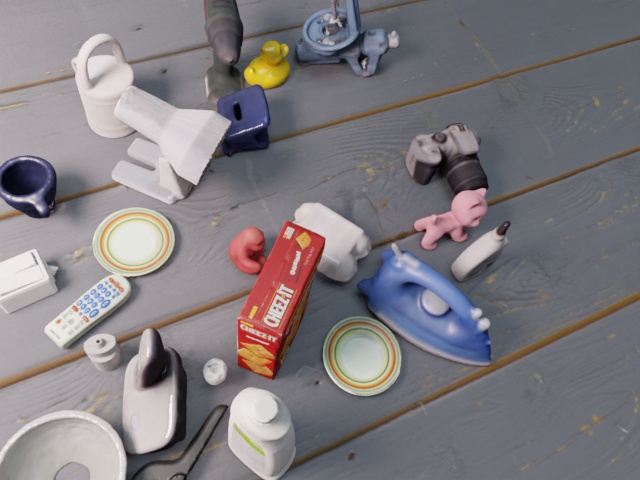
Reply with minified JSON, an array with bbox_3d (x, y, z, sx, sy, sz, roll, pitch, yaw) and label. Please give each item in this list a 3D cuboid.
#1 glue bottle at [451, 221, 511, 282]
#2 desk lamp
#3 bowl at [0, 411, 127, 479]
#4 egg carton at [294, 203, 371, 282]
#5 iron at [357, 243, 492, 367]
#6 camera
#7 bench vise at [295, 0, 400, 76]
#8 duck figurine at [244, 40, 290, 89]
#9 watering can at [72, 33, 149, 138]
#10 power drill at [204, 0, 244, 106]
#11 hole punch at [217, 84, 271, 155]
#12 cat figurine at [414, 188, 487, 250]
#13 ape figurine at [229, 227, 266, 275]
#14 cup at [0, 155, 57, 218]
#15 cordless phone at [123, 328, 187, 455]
[{"bbox_3d":[0.287,0.014,0.982,0.078,0.173,0.037,-20,67,-19],"label":"glue bottle"},{"bbox_3d":[-0.253,-0.153,0.956,0.203,0.213,0.118,21,61,2],"label":"desk lamp"},{"bbox_3d":[-0.340,0.319,0.767,0.167,0.075,0.167,4,61,-7],"label":"bowl"},{"bbox_3d":[0.009,0.004,1.000,0.150,0.069,0.107,32,62,8],"label":"egg carton"},{"bbox_3d":[0.195,0.105,0.936,0.258,0.141,0.119,35,62,10],"label":"iron"},{"bbox_3d":[0.259,-0.147,1.106,0.143,0.101,0.136,-13,65,-16],"label":"camera"},{"bbox_3d":[0.061,-0.446,1.164,0.208,0.220,0.121,-10,64,-15],"label":"bench vise"},{"bbox_3d":[-0.106,-0.365,1.169,0.105,0.086,0.077,-31,71,-23],"label":"duck figurine"},{"bbox_3d":[-0.370,-0.277,1.014,0.173,0.194,0.101,16,60,0],"label":"watering can"},{"bbox_3d":[-0.180,-0.356,1.081,0.076,0.208,0.229,-6,63,-12],"label":"power drill"},{"bbox_3d":[-0.147,-0.230,1.086,0.101,0.091,0.108,-8,64,-14],"label":"hole punch"},{"bbox_3d":[0.247,-0.046,1.039,0.128,0.118,0.067,-16,66,-17],"label":"cat figurine"},{"bbox_3d":[-0.115,0.011,0.962,0.076,0.092,0.078,25,61,4],"label":"ape figurine"},{"bbox_3d":[-0.467,-0.069,0.942,0.092,0.095,0.117,-32,71,-23],"label":"cup"},{"bbox_3d":[-0.233,0.207,0.782,0.094,0.185,0.147,-5,63,-12],"label":"cordless phone"}]
